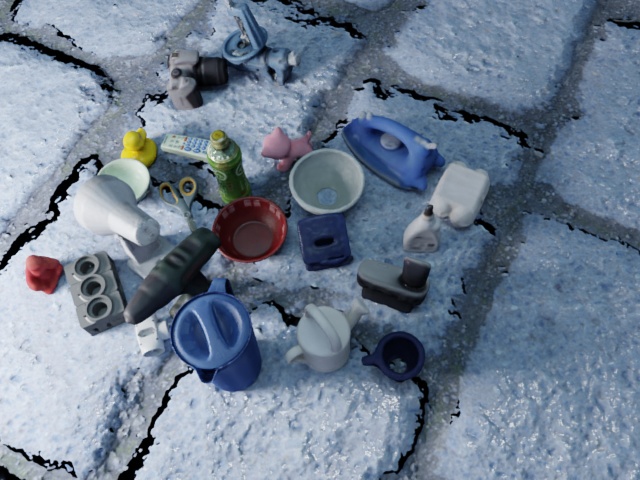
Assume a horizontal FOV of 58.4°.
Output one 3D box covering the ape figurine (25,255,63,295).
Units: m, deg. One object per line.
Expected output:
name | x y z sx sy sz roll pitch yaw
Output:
ape figurine | -0.582 0.062 1.190 0.078 0.092 0.076 -33 67 -14

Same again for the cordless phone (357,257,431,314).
cordless phone | 0.147 0.061 1.120 0.147 0.185 0.094 14 65 9

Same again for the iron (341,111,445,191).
iron | 0.153 -0.225 1.285 0.257 0.141 0.119 32 69 16

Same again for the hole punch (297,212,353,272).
hole punch | 0.011 0.004 1.204 0.108 0.091 0.101 -11 64 -4

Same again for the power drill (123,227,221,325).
power drill | -0.266 0.094 1.101 0.075 0.208 0.230 27 67 14

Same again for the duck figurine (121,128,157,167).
duck figurine | -0.429 -0.212 1.325 0.077 0.086 0.105 24 67 13

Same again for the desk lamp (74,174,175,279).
desk lamp | -0.370 -0.015 1.155 0.203 0.214 0.118 34 69 17

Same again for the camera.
camera | -0.300 -0.408 1.410 0.137 0.101 0.143 -2 64 1

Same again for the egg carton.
egg carton | 0.308 -0.101 1.260 0.107 0.069 0.150 23 66 12

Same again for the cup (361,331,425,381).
cup | 0.136 0.232 1.086 0.118 0.095 0.091 -8 64 -2

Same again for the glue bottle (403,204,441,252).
glue bottle | 0.214 -0.026 1.167 0.078 0.173 0.037 3 64 3

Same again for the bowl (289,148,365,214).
bowl | 0.016 -0.116 1.272 0.167 0.075 0.167 -1 64 1

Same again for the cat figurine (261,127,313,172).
cat figurine | -0.075 -0.214 1.298 0.128 0.118 0.067 -18 64 -7

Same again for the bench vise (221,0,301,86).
bench vise | -0.147 -0.487 1.378 0.207 0.220 0.121 3 64 3

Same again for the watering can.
watering can | 0.012 0.169 1.065 0.100 0.194 0.173 31 68 16
